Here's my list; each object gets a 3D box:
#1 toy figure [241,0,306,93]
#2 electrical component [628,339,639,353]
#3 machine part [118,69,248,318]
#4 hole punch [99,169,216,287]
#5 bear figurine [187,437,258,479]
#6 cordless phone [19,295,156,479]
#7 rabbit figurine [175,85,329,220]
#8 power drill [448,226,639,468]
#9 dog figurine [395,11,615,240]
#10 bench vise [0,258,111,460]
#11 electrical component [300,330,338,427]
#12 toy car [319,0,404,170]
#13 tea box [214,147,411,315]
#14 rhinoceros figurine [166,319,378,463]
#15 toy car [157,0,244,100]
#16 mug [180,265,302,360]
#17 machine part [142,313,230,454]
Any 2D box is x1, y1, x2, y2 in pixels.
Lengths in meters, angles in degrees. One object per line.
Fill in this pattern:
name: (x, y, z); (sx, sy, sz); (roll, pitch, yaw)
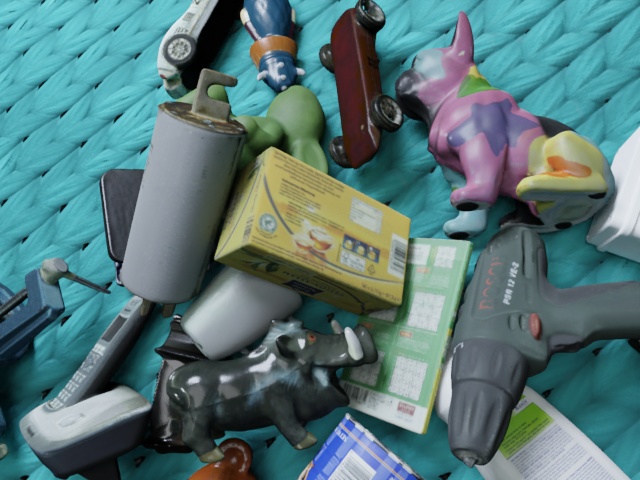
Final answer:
toy figure: (-0.056, -0.241, 0.648); (0.064, 0.057, 0.154); (-13, 76, 14)
electrical component: (0.329, 0.095, 0.474); (0.102, 0.045, 0.078); (-38, 72, -1)
machine part: (-0.125, -0.032, 0.483); (0.079, 0.079, 0.243); (28, 113, 18)
hole punch: (-0.182, -0.014, 0.601); (0.116, 0.092, 0.142); (-5, 66, -24)
bear figurine: (-0.137, 0.274, 0.480); (0.196, 0.132, 0.120); (-24, 94, 9)
cordless phone: (-0.203, 0.135, 0.536); (0.147, 0.088, 0.184); (-5, 52, 54)
rabbit figurine: (-0.055, -0.105, 0.574); (0.170, 0.121, 0.159); (-33, 81, -26)
power drill: (0.215, 0.085, 0.439); (0.207, 0.085, 0.232); (-5, 42, 22)
dog figurine: (0.175, -0.120, 0.540); (0.192, 0.108, 0.219); (-6, 70, 11)
bench vise: (-0.348, 0.111, 0.566); (0.240, 0.128, 0.224); (-35, 59, 14)
electrical component: (-0.014, 0.141, 0.545); (0.063, 0.021, 0.094); (33, 82, 18)
toy car: (0.045, -0.166, 0.580); (0.089, 0.053, 0.202); (-37, 51, 45)
tea box: (-0.001, -0.002, 0.503); (0.169, 0.068, 0.098); (25, 62, -27)
rhinoceros figurine: (-0.040, 0.128, 0.489); (0.190, 0.073, 0.112); (-13, 90, -8)
toy car: (-0.141, -0.264, 0.663); (0.056, 0.073, 0.201); (22, 79, 13)
mug: (-0.078, 0.076, 0.541); (0.107, 0.109, 0.081); (-37, 26, -19)
machine part: (-0.140, 0.152, 0.560); (0.084, 0.039, 0.139); (12, 75, 10)
